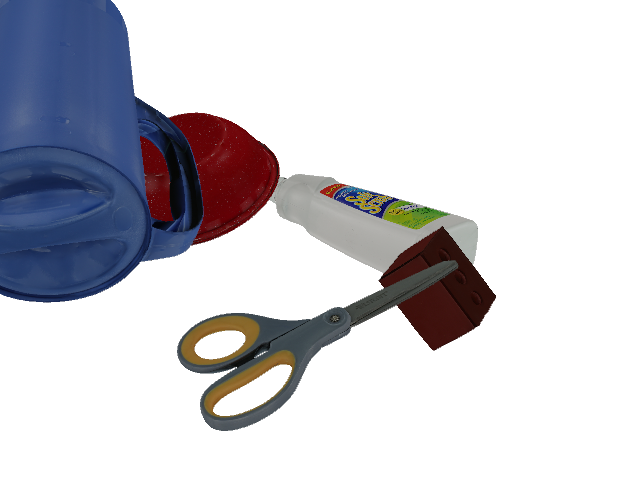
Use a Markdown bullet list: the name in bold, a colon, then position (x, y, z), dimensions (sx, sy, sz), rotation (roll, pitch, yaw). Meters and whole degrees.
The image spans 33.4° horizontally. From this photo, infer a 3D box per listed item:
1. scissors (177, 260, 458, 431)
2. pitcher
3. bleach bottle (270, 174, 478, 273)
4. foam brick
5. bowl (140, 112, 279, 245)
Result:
- **scissors**: position (-0.009, 0.050, 0.704), dimensions (0.096, 0.016, 0.201), rotation (31, 55, 33)
- **pitcher**: position (-0.179, -0.081, 0.760), dimensions (0.145, 0.243, 0.149), rotation (-22, -47, 10)
- **bleach bottle**: position (0.036, -0.020, 1.124), dimensions (0.251, 0.068, 0.102), rotation (21, 27, 36)
- **foam brick**: position (0.097, 0.040, 0.878), dimensions (0.051, 0.078, 0.052), rotation (-34, 7, 36)
- **bowl**: position (-0.121, -0.065, 0.948), dimensions (0.162, 0.055, 0.162), rotation (-10, 40, 8)
